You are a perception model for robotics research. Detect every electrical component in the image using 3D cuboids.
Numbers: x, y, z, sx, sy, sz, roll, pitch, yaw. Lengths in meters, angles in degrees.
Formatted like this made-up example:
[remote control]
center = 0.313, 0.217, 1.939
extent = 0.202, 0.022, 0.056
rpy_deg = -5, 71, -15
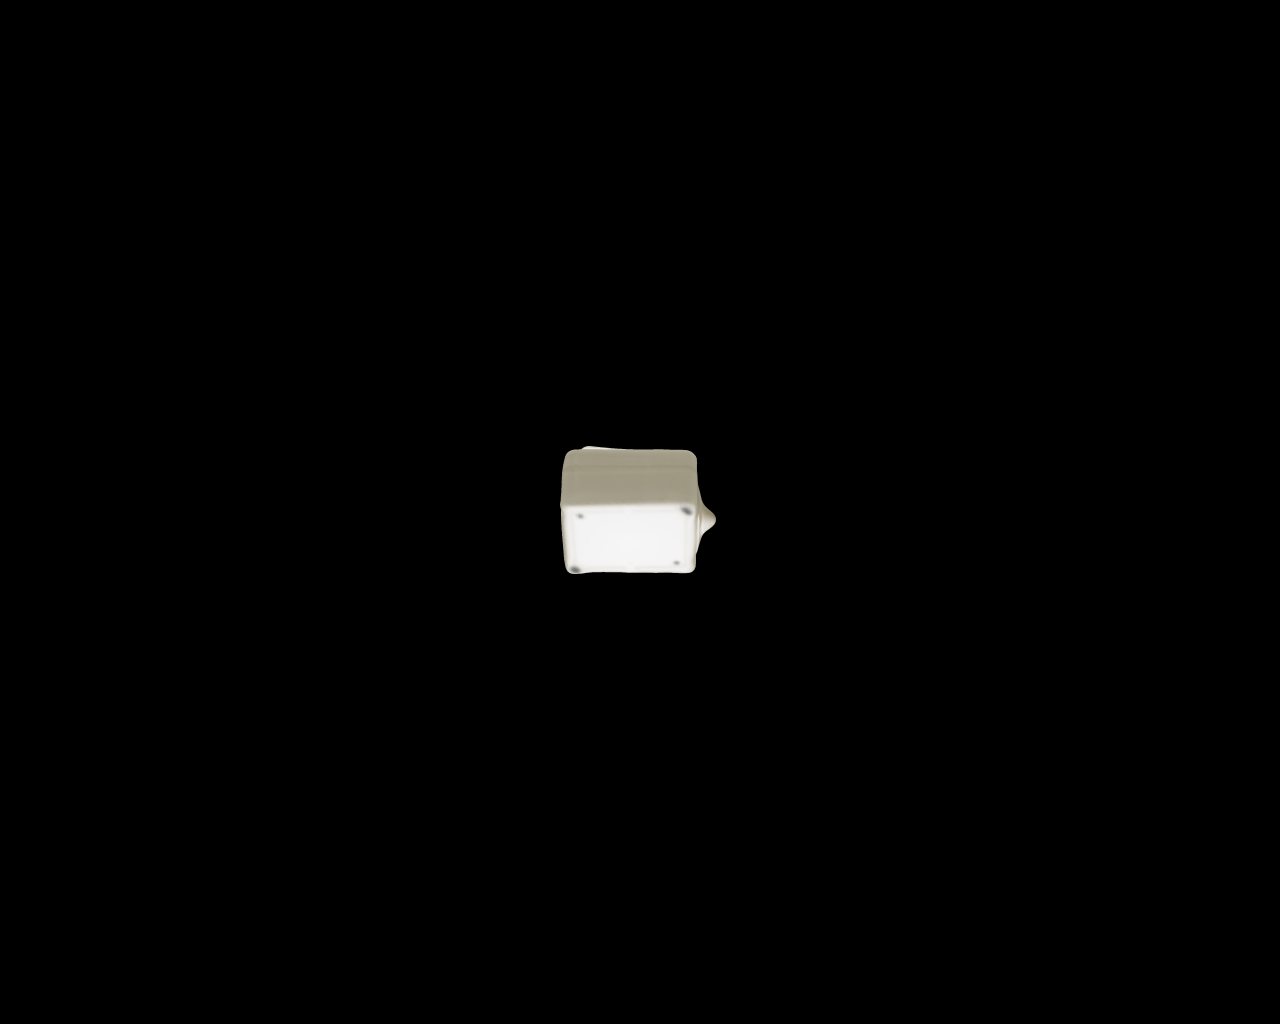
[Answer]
[electrical component]
center = 0.001, -0.003, 0.650
extent = 0.096, 0.061, 0.061
rpy_deg = 0, 44, 0
